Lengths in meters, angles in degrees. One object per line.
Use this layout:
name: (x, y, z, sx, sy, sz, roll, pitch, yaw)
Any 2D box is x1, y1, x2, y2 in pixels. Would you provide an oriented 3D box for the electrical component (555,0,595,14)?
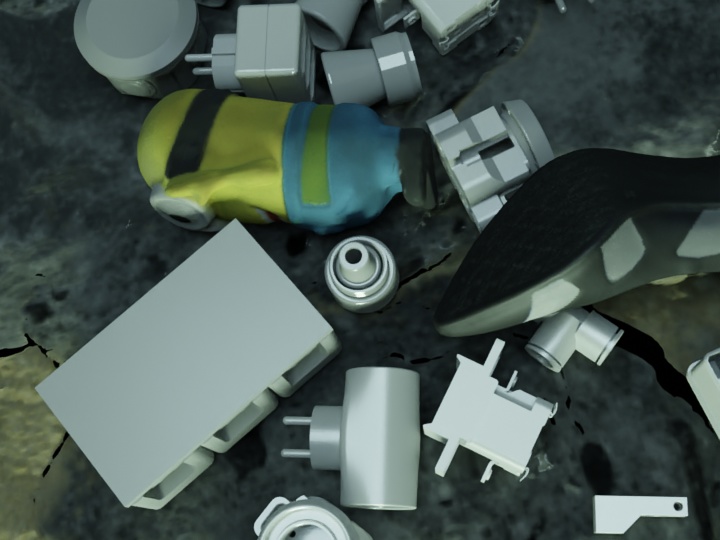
electrical component: (0.125, -0.200, 0.686, 0.077, 0.043, 0.079, -20, 73, 1)

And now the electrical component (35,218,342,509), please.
electrical component: (-0.096, 0.057, 0.632, 0.150, 0.061, 0.089, -41, 74, -5)

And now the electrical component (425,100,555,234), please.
electrical component: (0.082, -0.067, 0.648, 0.057, 0.058, 0.078, -26, 73, 2)

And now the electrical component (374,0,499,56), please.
electrical component: (0.051, -0.177, 0.690, 0.081, 0.042, 0.063, -36, 75, -3)

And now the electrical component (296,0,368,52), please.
electrical component: (-0.013, -0.180, 0.699, 0.044, 0.044, 0.065, 27, 75, 13)

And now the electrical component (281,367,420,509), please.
electrical component: (-0.006, 0.097, 0.619, 0.079, 0.044, 0.077, 0, 75, 7)

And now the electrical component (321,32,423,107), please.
electrical component: (0.007, -0.123, 0.678, 0.055, 0.045, 0.045, -16, 73, 2)

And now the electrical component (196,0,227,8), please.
electrical component: (-0.112, -0.225, 0.722, 0.079, 0.043, 0.077, 19, 78, 11)

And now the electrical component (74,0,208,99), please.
electrical component: (-0.141, -0.153, 0.701, 0.080, 0.051, 0.080, -2, 74, 6)

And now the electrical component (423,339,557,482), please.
electrical component: (0.074, 0.085, 0.615, 0.064, 0.042, 0.081, 25, 79, 9)

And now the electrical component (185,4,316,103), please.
electrical component: (-0.071, -0.130, 0.679, 0.077, 0.065, 0.047, 0, 75, 7)

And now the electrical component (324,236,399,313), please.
electrical component: (0.000, 0.000, 0.636, 0.043, 0.062, 0.043, -2, 75, 7)

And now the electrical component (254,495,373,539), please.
electrical component: (-0.026, 0.158, 0.598, 0.078, 0.057, 0.058, 37, 82, 15)

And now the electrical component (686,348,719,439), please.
electrical component: (0.255, 0.077, 0.587, 0.109, 0.056, 0.108, -25, 73, 0)
